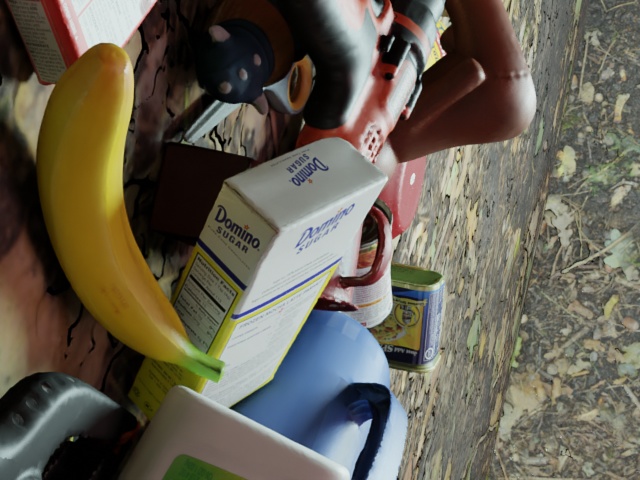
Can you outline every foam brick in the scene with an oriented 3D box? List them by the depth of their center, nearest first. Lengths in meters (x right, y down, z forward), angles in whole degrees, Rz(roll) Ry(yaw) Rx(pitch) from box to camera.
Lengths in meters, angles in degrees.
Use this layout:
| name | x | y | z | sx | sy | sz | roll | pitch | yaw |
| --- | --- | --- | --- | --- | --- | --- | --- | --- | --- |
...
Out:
| name | x | y | z | sx | sy | sz | roll | pitch | yaw |
| --- | --- | --- | --- | --- | --- | --- | --- | --- | --- |
| foam brick | -0.057 | -0.020 | 0.622 | 0.078 | 0.053 | 0.051 | 29 | 74 | -72 |

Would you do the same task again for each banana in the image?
| name | x | y | z | sx | sy | sz | roll | pitch | yaw |
| --- | --- | --- | --- | --- | --- | --- | --- | --- | --- |
| banana | -0.093 | -0.008 | 0.488 | 0.037 | 0.070 | 0.198 | -79 | 163 | -44 |

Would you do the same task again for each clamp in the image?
| name | x | y | z | sx | sy | sz | roll | pitch | yaw |
| --- | --- | --- | --- | --- | --- | --- | --- | --- | --- |
| clamp | -0.137 | 0.119 | 0.435 | 0.209 | 0.036 | 0.164 | -11 | 113 | -72 |

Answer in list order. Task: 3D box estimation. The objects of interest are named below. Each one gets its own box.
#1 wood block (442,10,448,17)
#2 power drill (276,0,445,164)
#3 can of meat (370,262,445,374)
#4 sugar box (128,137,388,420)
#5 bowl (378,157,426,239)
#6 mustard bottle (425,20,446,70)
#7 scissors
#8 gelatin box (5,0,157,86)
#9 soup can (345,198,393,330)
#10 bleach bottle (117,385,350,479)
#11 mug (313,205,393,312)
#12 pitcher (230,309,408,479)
| name | x | y | z | sx | sy | sz | roll | pitch | yaw |
| --- | --- | --- | --- | --- | --- | --- | --- | --- | --- |
| wood block | 0.053 | -0.251 | 0.766 | 0.206 | 0.090 | 0.091 | 48 | 57 | -69 |
| power drill | 0.019 | -0.149 | 0.598 | 0.184 | 0.057 | 0.187 | -66 | 149 | -30 |
| can of meat | 0.062 | 0.067 | 0.979 | 0.057 | 0.102 | 0.084 | -38 | 134 | -64 |
| sugar box | -0.038 | 0.028 | 0.580 | 0.093 | 0.048 | 0.176 | -27 | 152 | -46 |
| bowl | 0.058 | -0.057 | 0.964 | 0.162 | 0.055 | 0.162 | 11 | 90 | -73 |
| mustard bottle | 0.086 | -0.165 | 0.962 | 0.096 | 0.058 | 0.191 | 70 | 20 | -4 |
| scissors | -0.039 | -0.092 | 0.696 | 0.096 | 0.016 | 0.201 | 83 | 25 | -44 |
| gelatin box | -0.100 | -0.120 | 0.458 | 0.073 | 0.030 | 0.089 | 79 | 28 | -48 |
| soup can | 0.027 | 0.019 | 0.892 | 0.102 | 0.068 | 0.068 | 86 | 23 | -43 |
| bleach bottle | -0.085 | 0.201 | 0.504 | 0.251 | 0.102 | 0.068 | -63 | -174 | -10 |
| mug | -0.005 | 0.001 | 0.706 | 0.093 | 0.117 | 0.081 | 20 | 76 | -52 |
| pitcher | -0.022 | 0.139 | 0.680 | 0.242 | 0.149 | 0.145 | -58 | 161 | -59 |
